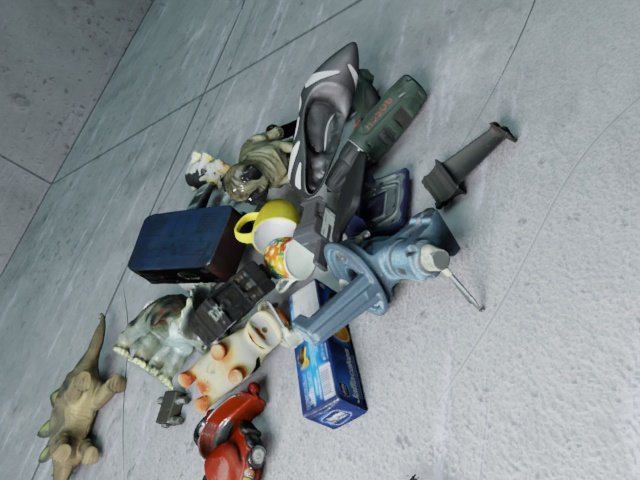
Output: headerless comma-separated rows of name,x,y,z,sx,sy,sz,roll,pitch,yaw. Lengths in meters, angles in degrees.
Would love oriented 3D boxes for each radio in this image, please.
radio,-0.249,0.013,1.017,0.230,0.073,0.131,-5,58,32

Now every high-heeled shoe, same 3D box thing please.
high-heeled shoe,0.010,-0.191,0.869,0.145,0.086,0.248,-105,35,-60

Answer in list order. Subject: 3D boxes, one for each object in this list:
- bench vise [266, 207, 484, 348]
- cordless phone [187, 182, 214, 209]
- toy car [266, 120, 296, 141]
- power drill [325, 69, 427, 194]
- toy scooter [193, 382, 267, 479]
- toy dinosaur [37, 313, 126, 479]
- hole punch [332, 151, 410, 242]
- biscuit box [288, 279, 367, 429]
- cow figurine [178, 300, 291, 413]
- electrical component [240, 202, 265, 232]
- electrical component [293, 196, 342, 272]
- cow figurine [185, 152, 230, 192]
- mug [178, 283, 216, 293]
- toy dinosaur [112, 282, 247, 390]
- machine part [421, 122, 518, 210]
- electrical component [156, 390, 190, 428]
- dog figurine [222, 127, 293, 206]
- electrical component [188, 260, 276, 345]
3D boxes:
bench vise,0.057,0.059,0.681,0.240,0.128,0.224,-37,23,-18
cordless phone,-0.253,-0.061,1.193,0.147,0.088,0.184,-18,45,40
toy car,-0.062,-0.215,1.123,0.202,0.056,0.073,-11,47,42
power drill,0.067,-0.210,0.952,0.232,0.086,0.207,-44,32,15
toy scooter,-0.119,0.282,0.766,0.135,0.075,0.184,-51,31,4
toy dinosaur,-0.514,0.340,1.145,0.198,0.105,0.471,-29,38,36
hole punch,0.076,-0.057,0.824,0.115,0.092,0.142,125,156,-57
biscuit box,0.006,0.151,0.738,0.059,0.062,0.203,-36,40,22
cow figurine,-0.114,0.169,0.818,0.195,0.085,0.127,-44,-7,29
electrical component,-0.118,-0.040,1.050,0.102,0.045,0.078,21,80,54
electrical component,-0.002,-0.003,0.865,0.048,0.074,0.119,-17,53,39
cow figurine,-0.278,-0.159,1.310,0.167,0.068,0.098,19,82,57
mug,-0.230,0.055,1.073,0.107,0.080,0.110,-40,37,8
toy dinosaur,-0.284,0.164,1.021,0.405,0.131,0.192,4,52,55
machine part,0.204,-0.107,0.746,0.139,0.039,0.084,-41,32,21
electrical component,-0.267,0.302,0.960,0.094,0.021,0.063,-14,52,42
dog figurine,-0.128,-0.133,0.979,0.173,0.121,0.190,5,21,40
electrical component,-0.133,0.094,0.850,0.134,0.058,0.115,-41,-1,-43
